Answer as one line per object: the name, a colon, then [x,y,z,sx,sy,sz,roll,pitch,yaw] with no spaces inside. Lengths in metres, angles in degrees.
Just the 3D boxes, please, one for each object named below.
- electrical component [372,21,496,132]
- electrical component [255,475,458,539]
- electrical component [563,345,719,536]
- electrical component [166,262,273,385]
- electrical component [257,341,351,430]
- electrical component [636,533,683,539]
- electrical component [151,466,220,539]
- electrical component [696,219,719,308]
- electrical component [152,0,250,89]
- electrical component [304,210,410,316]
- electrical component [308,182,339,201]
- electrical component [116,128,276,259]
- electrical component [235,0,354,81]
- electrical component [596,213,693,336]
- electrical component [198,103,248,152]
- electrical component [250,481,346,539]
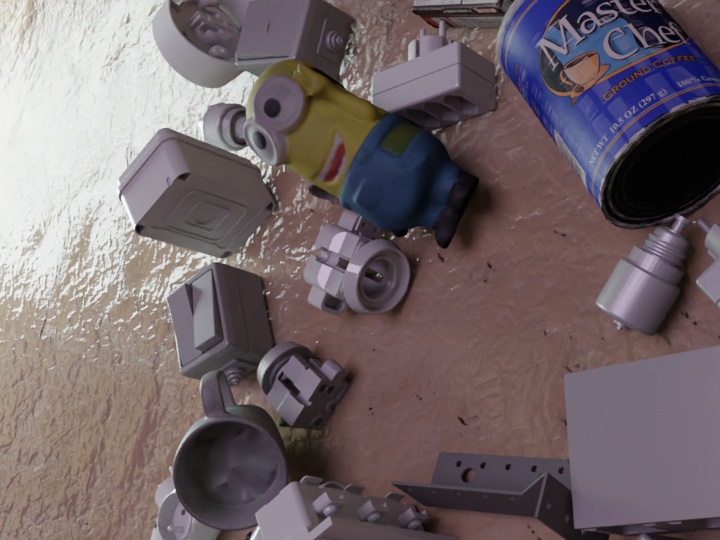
electrical component: [0.055,-0.150,0.806,0.083,0.047,0.075,-14,67,40]
electrical component: [-0.006,0.179,0.698,0.079,0.121,0.063,-44,48,24]
electrical component: [0.194,0.092,0.582,0.150,0.062,0.089,-17,65,39]
electrical component: [-0.116,0.050,0.887,0.062,0.061,0.096,-33,56,31]
electrical component: [-0.046,0.087,0.821,0.055,0.048,0.066,40,104,35]
electrical component: [0.170,0.199,0.578,0.083,0.047,0.075,43,106,43]
electrical component: [-0.142,0.192,0.875,0.079,0.044,0.077,42,105,43]
electrical component: [0.221,-0.011,0.603,0.065,0.047,0.076,-50,48,19]
electrical component: [-0.135,-0.216,0.974,0.064,0.099,0.099,-34,55,38]
electrical component: [0.000,0.000,0.799,0.057,0.058,0.078,25,93,47]
electrical component: [-0.018,-0.100,0.859,0.043,0.043,0.081,-12,68,40]
electrical component: [-0.139,-0.064,0.912,0.078,0.113,0.057,-45,53,23]
electrical component: [-0.055,-0.196,0.914,0.096,0.061,0.061,7,81,44]
electrical component: [0.175,0.003,0.646,0.040,0.040,0.078,37,102,44]
electrical component: [-0.111,-0.126,0.956,0.062,0.043,0.043,10,83,43]
electrical component: [-0.034,0.204,0.770,0.077,0.043,0.079,-38,54,28]
